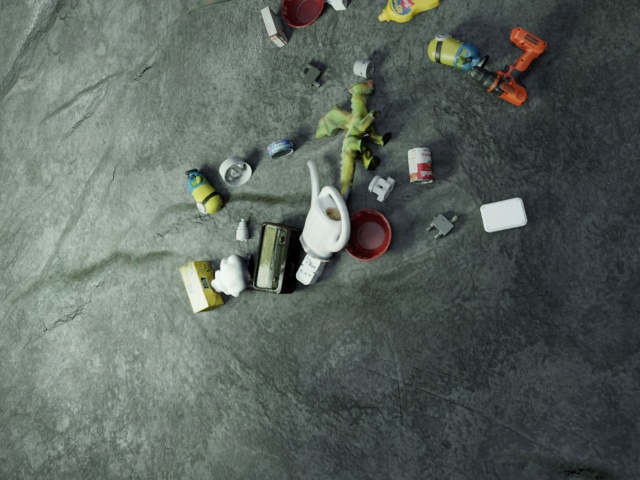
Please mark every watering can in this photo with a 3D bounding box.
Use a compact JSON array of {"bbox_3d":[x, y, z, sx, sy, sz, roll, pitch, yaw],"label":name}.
[{"bbox_3d":[0.005,-0.081,1.619,0.219,0.104,0.355,-66,34,34],"label":"watering can"}]

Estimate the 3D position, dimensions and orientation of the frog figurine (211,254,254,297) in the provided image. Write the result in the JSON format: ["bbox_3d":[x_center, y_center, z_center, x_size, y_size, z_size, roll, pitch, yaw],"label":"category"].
[{"bbox_3d":[-0.302,0.124,1.735,0.159,0.124,0.136,-15,99,9],"label":"frog figurine"}]

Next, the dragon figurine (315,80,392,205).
[{"bbox_3d":[0.082,-0.326,1.654,0.246,0.121,0.408,33,98,39],"label":"dragon figurine"}]
